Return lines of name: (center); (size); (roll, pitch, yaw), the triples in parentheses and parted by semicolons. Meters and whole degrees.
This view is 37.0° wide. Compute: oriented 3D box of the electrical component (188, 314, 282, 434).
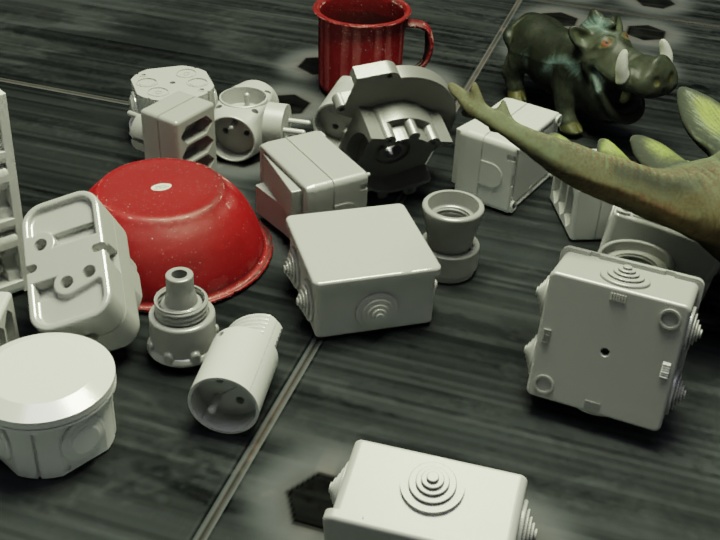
electrical component: (-0.074, 0.058, 0.664); (0.043, 0.043, 0.081); (7, 34, 7)

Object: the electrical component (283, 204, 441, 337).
electrical component: (0.000, 0.000, 0.749); (0.100, 0.048, 0.099); (-7, 35, -14)

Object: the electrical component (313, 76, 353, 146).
electrical component: (-0.010, -0.147, 0.969); (0.043, 0.043, 0.081); (10, 35, 11)

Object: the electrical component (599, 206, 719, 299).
electrical component: (0.227, -0.018, 0.786); (0.096, 0.061, 0.061); (20, 37, 10)

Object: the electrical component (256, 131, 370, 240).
electrical component: (-0.043, -0.062, 0.826); (0.061, 0.061, 0.096); (-17, 39, -26)

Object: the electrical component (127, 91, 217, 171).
electrical component: (-0.163, -0.111, 0.887); (0.077, 0.065, 0.047); (22, 40, 26)

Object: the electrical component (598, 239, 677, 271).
electrical component: (0.183, 0.016, 0.730); (0.058, 0.057, 0.078); (7, 34, 6)

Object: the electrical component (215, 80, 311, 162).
electrical component: (-0.084, -0.129, 0.938); (0.079, 0.044, 0.077); (8, 35, 9)

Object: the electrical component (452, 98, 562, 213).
electrical component: (0.123, -0.100, 0.893); (0.061, 0.061, 0.096); (22, 39, 26)

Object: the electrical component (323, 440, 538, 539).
electrical component: (0.033, 0.131, 0.517); (0.100, 0.099, 0.048); (11, 48, 12)

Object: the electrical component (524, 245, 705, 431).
electrical component: (0.154, 0.042, 0.656); (0.100, 0.099, 0.048); (15, 23, 18)

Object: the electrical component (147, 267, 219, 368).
electrical component: (-0.114, 0.028, 0.689); (0.048, 0.062, 0.048); (2, 34, -1)

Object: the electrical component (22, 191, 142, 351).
electrical component: (-0.179, 0.006, 0.697); (0.054, 0.059, 0.095); (-18, 61, 4)

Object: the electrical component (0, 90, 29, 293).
electrical component: (-0.279, -0.058, 0.727); (0.062, 0.150, 0.089); (-23, 42, -34)

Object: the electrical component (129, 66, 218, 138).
electrical component: (-0.164, -0.142, 0.946); (0.080, 0.051, 0.080); (2, 34, -1)

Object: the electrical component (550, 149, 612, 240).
electrical component: (0.199, -0.061, 0.853); (0.077, 0.047, 0.065); (-2, 34, -6)

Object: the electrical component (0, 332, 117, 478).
electrical component: (-0.181, 0.077, 0.623); (0.080, 0.051, 0.080); (2, 34, -1)

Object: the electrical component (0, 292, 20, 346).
electrical component: (-0.258, 0.049, 0.662); (0.077, 0.047, 0.065); (2, 34, -1)

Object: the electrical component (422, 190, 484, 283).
electrical component: (0.066, -0.024, 0.784); (0.045, 0.055, 0.045); (2, 34, -1)
